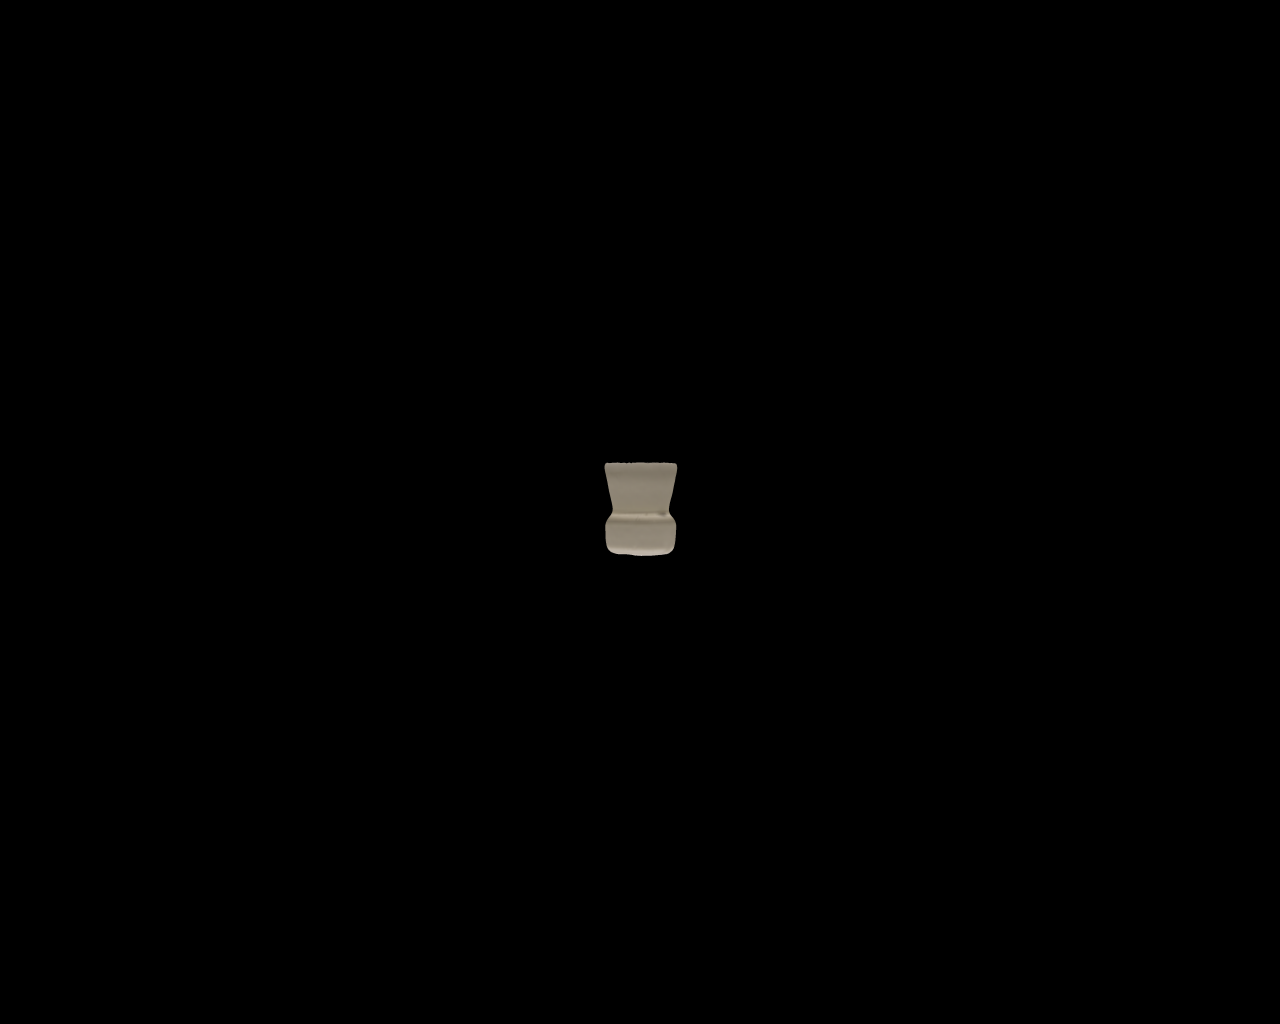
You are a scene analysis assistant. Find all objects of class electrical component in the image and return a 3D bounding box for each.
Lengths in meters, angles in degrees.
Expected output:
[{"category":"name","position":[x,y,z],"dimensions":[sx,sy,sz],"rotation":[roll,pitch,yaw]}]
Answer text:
[{"category":"electrical component","position":[0.001,-0.003,0.650],"dimensions":[0.045,0.055,0.045],"rotation":[0,2,0]}]
